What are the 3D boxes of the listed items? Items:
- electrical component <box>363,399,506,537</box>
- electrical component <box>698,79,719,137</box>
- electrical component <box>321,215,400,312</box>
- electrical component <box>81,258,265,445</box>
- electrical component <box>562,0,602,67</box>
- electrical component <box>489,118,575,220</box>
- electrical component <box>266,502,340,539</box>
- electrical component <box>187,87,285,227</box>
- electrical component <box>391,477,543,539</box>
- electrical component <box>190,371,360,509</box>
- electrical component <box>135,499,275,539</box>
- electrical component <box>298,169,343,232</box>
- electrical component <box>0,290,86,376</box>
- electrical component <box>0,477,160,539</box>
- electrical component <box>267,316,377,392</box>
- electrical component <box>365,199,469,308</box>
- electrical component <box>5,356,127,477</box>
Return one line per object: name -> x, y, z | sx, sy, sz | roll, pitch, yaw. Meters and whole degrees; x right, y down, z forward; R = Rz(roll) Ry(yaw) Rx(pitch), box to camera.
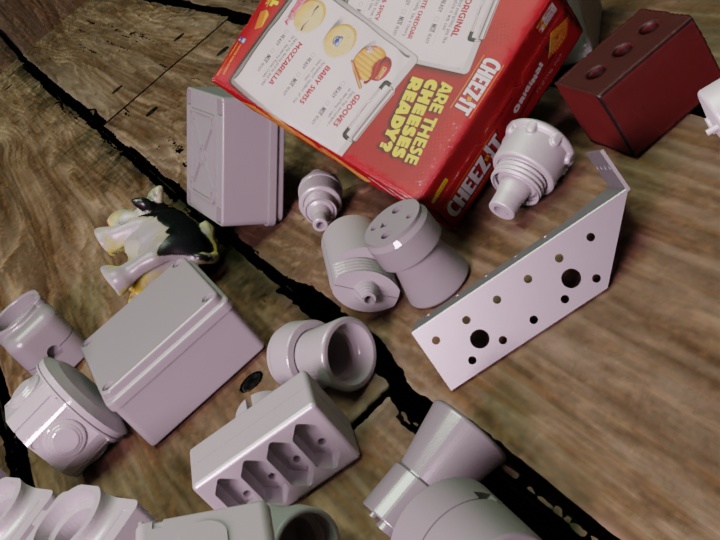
electrical component -> 0.033, 0.101, 0.516 | 0.065, 0.044, 0.044 | -49, 28, -9
electrical component -> 0.223, -0.097, 0.586 | 0.078, 0.040, 0.040 | -31, 28, 15
electrical component -> 0.000, 0.000, 0.708 | 0.043, 0.043, 0.081 | -34, 27, 9
electrical component -> -0.138, 0.056, 0.778 | 0.109, 0.056, 0.109 | -42, 27, -7
electrical component -> 0.143, -0.205, 0.790 | 0.048, 0.099, 0.099 | -8, 38, 22
electrical component -> 0.103, -0.061, 0.677 | 0.048, 0.048, 0.062 | 3, 55, 53
electrical component -> -0.039, 0.138, 0.548 | 0.046, 0.040, 0.040 | -6, 41, 55
electrical component -> -0.109, -0.099, 0.919 | 0.056, 0.108, 0.109 | -4, 15, -24
electrical component -> 0.048, 0.122, 0.451 | 0.055, 0.055, 0.047 | -44, 31, -10
electrical component -> -0.052, 0.095, 0.621 | 0.083, 0.047, 0.075 | -36, 27, 6
electrical component -> -0.063, 0.163, 0.486 | 0.062, 0.096, 0.061 | -9, 27, -7
electrical component -> -0.031, -0.051, 0.836 | 0.035, 0.035, 0.061 | -30, 31, 17
electrical component -> -0.288, 0.058, 0.958 | 0.053, 0.059, 0.095 | -46, 28, -14
electrical component -> -0.198, 0.187, 0.644 | 0.186, 0.060, 0.105 | -8, 40, 46
electrical component -> -0.024, 0.052, 0.656 | 0.055, 0.045, 0.045 | -7, 41, 47
electrical component -> 0.035, -0.010, 0.668 | 0.045, 0.055, 0.045 | -30, 28, 18
electrical component -> -0.211, 0.104, 0.769 | 0.051, 0.080, 0.080 | -46, 27, -4
